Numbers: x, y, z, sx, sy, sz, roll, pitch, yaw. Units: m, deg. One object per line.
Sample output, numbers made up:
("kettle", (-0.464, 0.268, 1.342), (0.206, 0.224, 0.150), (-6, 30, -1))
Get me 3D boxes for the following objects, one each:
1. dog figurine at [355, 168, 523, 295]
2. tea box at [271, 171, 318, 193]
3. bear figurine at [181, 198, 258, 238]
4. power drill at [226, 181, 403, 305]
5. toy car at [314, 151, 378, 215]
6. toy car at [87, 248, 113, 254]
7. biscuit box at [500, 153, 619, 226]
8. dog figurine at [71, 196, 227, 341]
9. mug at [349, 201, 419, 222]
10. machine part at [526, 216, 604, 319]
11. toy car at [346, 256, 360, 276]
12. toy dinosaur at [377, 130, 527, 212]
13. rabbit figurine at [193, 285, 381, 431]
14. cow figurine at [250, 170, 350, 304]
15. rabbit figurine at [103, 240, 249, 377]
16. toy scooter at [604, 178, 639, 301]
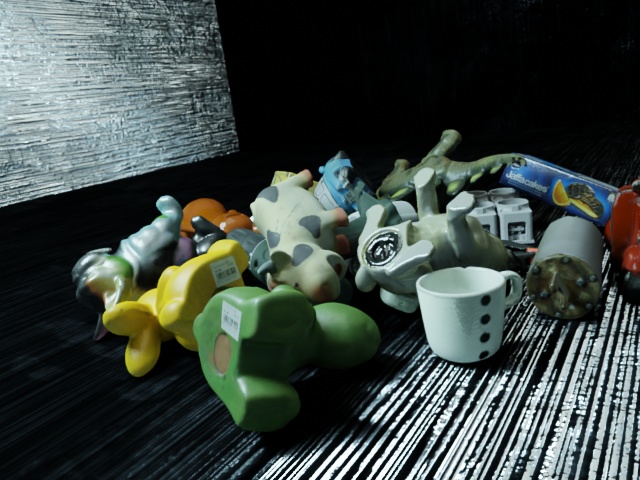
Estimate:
("dog figurine", (0.145, 0.034, 0.652), (0.172, 0.190, 0.121), (-36, 39, 10))
("tea box", (-0.012, -0.081, 1.097), (0.169, 0.068, 0.098), (19, 1, -23))
("bear figurine", (-0.173, -0.002, 0.958), (0.120, 0.131, 0.196), (-18, 31, -33))
("power drill", (-0.002, -0.002, 0.758), (0.207, 0.085, 0.232), (-27, 40, -22))
("toy car", (0.042, -0.089, 1.001), (0.103, 0.109, 0.162), (-40, 19, 16))
("toy car", (-0.306, 0.040, 0.889), (0.053, 0.089, 0.202), (-6, 14, 26))
("biscuit box", (0.415, -0.089, 0.921), (0.059, 0.062, 0.203), (-1, 25, -43))
("dog figurine", (-0.235, 0.055, 0.766), (0.108, 0.191, 0.219), (-46, 16, 39))
("mug", (0.106, -0.022, 0.893), (0.107, 0.080, 0.110), (-7, 1, -28))
("machine part", (0.300, 0.028, 0.649), (0.079, 0.079, 0.243), (0, 16, 28))
("toy car", (0.004, 0.030, 0.832), (0.202, 0.056, 0.073), (-8, 15, 2))
("toy dinosaur", (0.210, -0.104, 1.005), (0.198, 0.105, 0.471), (-50, 14, -31))
("rabbit figurine", (-0.027, 0.103, 0.527), (0.170, 0.121, 0.159), (4, -2, -36))
("cow figurine", (-0.030, 0.002, 0.652), (0.127, 0.085, 0.195), (-21, 44, -14))
("rabbit figurine", (-0.168, 0.092, 0.638), (0.173, 0.121, 0.162), (-13, 16, 45))
("toy scooter", (0.389, -0.016, 0.654), (0.075, 0.135, 0.184), (-1, 14, 28))
